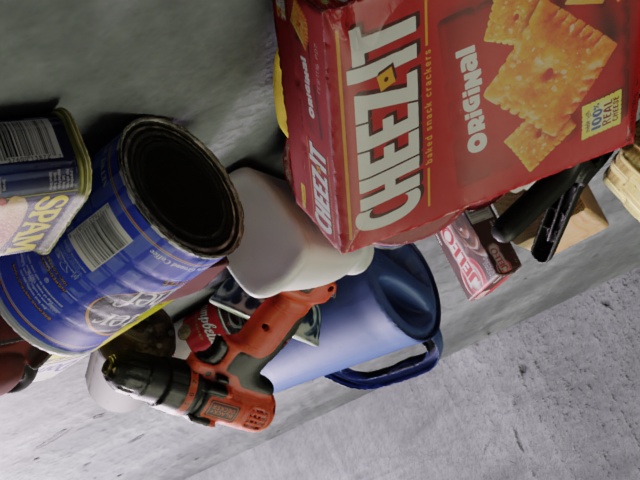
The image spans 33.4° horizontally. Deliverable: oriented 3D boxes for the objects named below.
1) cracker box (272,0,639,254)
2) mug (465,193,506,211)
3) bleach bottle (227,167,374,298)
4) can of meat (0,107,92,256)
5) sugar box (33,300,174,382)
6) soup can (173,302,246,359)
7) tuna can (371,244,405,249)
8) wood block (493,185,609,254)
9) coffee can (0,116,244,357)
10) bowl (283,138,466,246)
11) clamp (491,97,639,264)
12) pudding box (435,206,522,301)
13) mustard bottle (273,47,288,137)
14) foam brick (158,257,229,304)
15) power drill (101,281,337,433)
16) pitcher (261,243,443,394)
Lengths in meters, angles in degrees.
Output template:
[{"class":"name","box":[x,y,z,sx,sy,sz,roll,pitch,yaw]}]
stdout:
[{"class":"cracker box","box":[0.087,-0.102,0.619,0.213,0.072,0.164,-21,132,-17]},{"class":"mug","box":[0.112,-0.084,0.872,0.081,0.093,0.117,6,115,-56]},{"class":"bleach bottle","box":[-0.006,0.001,0.917,0.068,0.102,0.250,-40,162,15]},{"class":"can of meat","box":[-0.188,-0.027,0.599,0.083,0.057,0.102,-11,159,-38]},{"class":"sugar box","box":[-0.220,0.076,0.937,0.176,0.048,0.093,-34,163,28]},{"class":"soup can","box":[-0.128,0.110,1.176,0.102,0.068,0.068,-30,165,22]},{"class":"tuna can","box":[0.056,-0.037,0.922,0.085,0.086,0.034,-14,161,-38]},{"class":"wood block","box":[0.267,-0.044,1.252,0.090,0.091,0.205,-30,166,17]},{"class":"coffee can","box":[-0.134,0.000,0.693,0.140,0.103,0.102,-34,164,29]},{"class":"bowl","box":[0.055,-0.048,0.779,0.162,0.055,0.162,-4,134,-4]},{"class":"clamp","box":[0.256,-0.067,1.078,0.210,0.036,0.164,-54,155,1]},{"class":"pudding box","box":[0.174,0.003,1.213,0.039,0.113,0.090,-18,164,-22]},{"class":"mustard bottle","box":[0.066,-0.120,0.688,0.191,0.058,0.096,-21,150,-17]},{"class":"foam brick","box":[-0.111,0.000,0.783,0.051,0.078,0.053,-12,161,-39]},{"class":"power drill","box":[-0.086,0.084,0.981,0.184,0.057,0.188,23,107,-37]},{"class":"pitcher","box":[0.012,0.098,1.204,0.243,0.149,0.144,-27,154,33]}]
